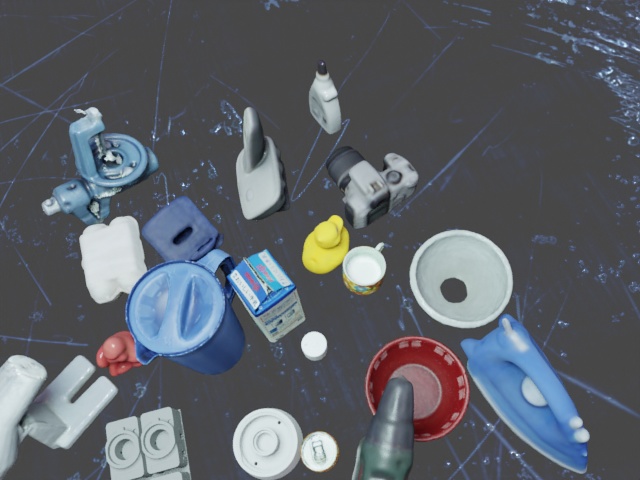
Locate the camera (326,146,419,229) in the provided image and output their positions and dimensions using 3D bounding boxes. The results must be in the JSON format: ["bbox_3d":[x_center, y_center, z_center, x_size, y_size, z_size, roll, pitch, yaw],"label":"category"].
[{"bbox_3d":[0.084,-0.116,1.027,0.143,0.101,0.136,-33,70,-10],"label":"camera"}]

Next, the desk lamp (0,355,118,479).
[{"bbox_3d":[-0.439,0.255,0.843,0.117,0.214,0.203,35,74,16],"label":"desk lamp"}]

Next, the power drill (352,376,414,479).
[{"bbox_3d":[0.085,0.316,0.795,0.075,0.208,0.230,10,69,7],"label":"power drill"}]

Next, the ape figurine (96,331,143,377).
[{"bbox_3d":[-0.327,0.182,0.933,0.077,0.092,0.076,14,69,9],"label":"ape figurine"}]

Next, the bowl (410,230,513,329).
[{"bbox_3d":[0.230,0.072,0.958,0.167,0.075,0.167,-1,68,3],"label":"bowl"}]

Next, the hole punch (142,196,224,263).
[{"bbox_3d":[-0.238,-0.008,1.005,0.109,0.091,0.101,-43,72,-13],"label":"hole punch"}]

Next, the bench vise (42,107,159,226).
[{"bbox_3d":[-0.388,-0.120,0.989,0.121,0.220,0.207,28,72,14],"label":"bench vise"}]

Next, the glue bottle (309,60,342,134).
[{"bbox_3d":[0.008,-0.270,1.054,0.037,0.173,0.078,-33,70,-10],"label":"glue bottle"}]

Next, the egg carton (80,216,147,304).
[{"bbox_3d":[-0.360,0.034,1.007,0.107,0.069,0.150,-18,68,-4],"label":"egg carton"}]

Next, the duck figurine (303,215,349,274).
[{"bbox_3d":[0.009,0.004,0.991,0.077,0.086,0.105,30,73,14],"label":"duck figurine"}]

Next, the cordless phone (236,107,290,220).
[{"bbox_3d":[-0.110,-0.131,0.997,0.094,0.185,0.147,-13,68,-2],"label":"cordless phone"}]

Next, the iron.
[{"bbox_3d":[0.330,0.229,0.853,0.119,0.141,0.258,-31,70,-9],"label":"iron"}]
